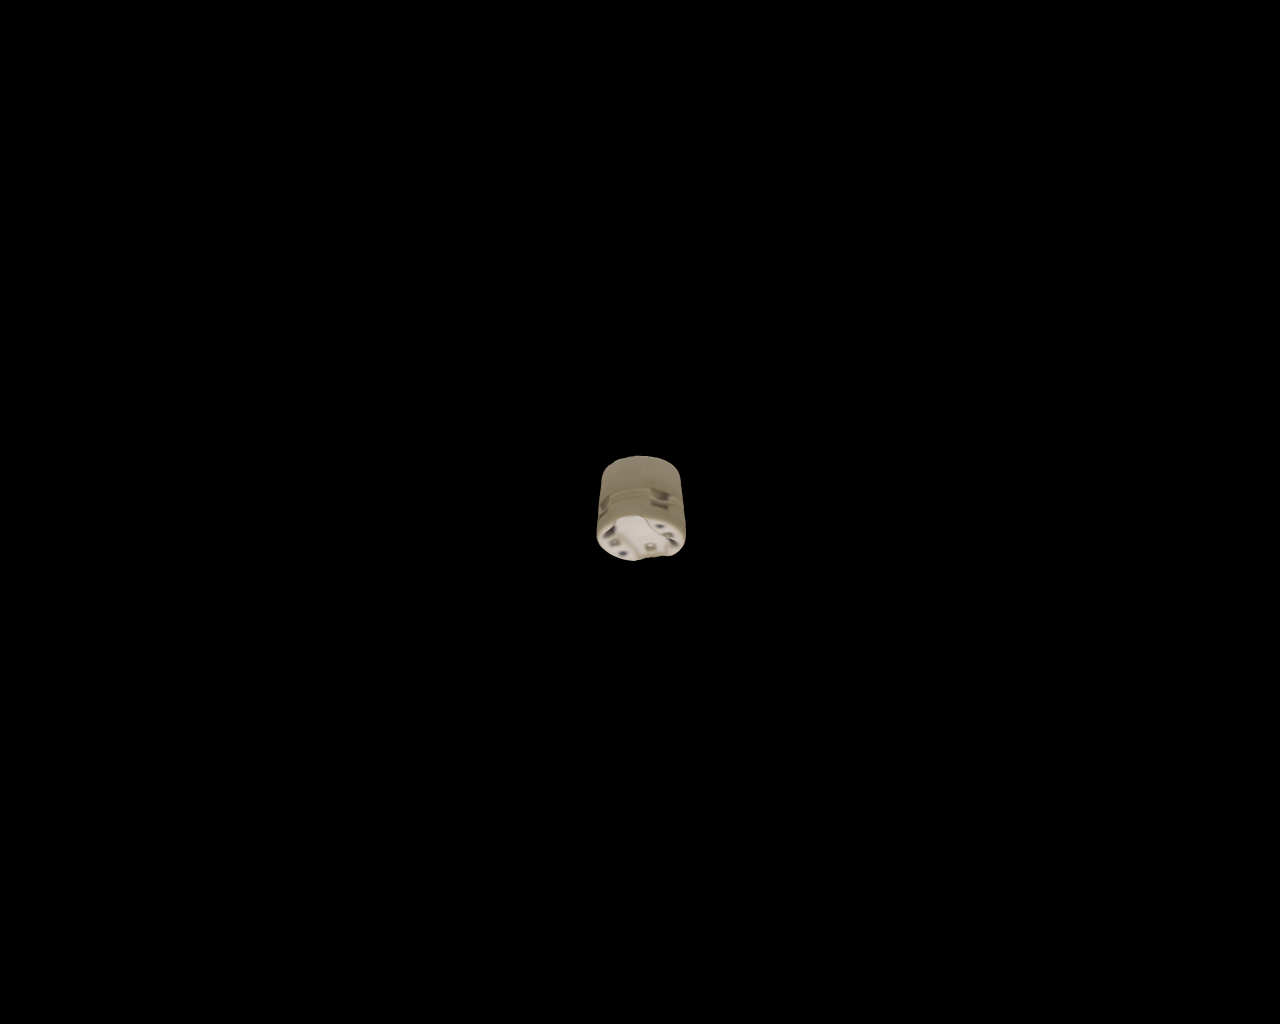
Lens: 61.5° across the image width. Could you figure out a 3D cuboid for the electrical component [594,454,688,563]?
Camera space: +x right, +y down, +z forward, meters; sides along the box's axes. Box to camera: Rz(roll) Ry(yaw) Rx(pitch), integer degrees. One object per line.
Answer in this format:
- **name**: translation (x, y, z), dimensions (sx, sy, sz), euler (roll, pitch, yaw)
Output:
- **electrical component**: translation (0.001, -0.003, 0.650), dimensions (0.055, 0.047, 0.055), euler (0, -31, 0)
